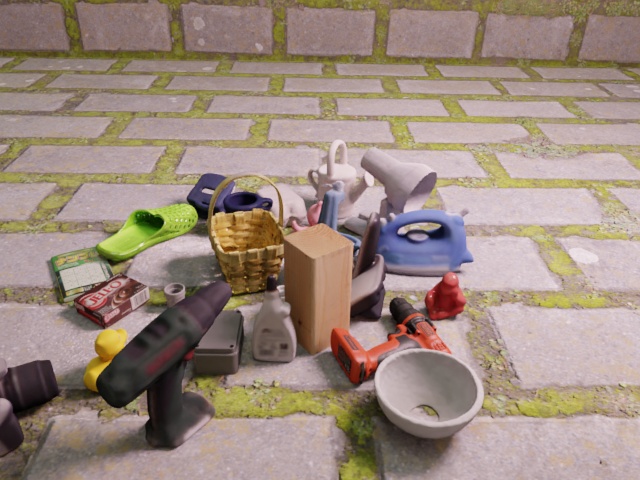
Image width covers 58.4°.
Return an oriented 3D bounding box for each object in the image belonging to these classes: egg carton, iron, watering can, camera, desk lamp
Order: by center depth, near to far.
[{"bbox_3d":[-0.470,0.233,0.863,0.137,0.101,0.142,-16,35,-27],"label":"camera"},{"bbox_3d":[0.207,-0.008,1.259,0.258,0.141,0.118,-1,31,-3],"label":"iron"},{"bbox_3d":[0.161,-0.101,1.342,0.202,0.214,0.118,25,38,34],"label":"desk lamp"},{"bbox_3d":[-0.102,-0.085,1.445,0.107,0.069,0.149,-16,35,-26],"label":"egg carton"},{"bbox_3d":[0.051,-0.160,1.455,0.172,0.194,0.101,4,31,5],"label":"watering can"}]

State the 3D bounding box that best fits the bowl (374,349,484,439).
[{"bbox_3d":[0.164,0.249,0.889,0.167,0.075,0.167,1,31,0],"label":"bowl"}]

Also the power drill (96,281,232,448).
[{"bbox_3d":[-0.211,0.190,0.841,0.075,0.208,0.230,21,36,30],"label":"power drill"}]

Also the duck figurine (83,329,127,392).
[{"bbox_3d":[-0.352,0.192,0.951,0.077,0.086,0.105,11,32,16],"label":"duck figurine"}]

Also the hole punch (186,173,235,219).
[{"bbox_3d":[-0.276,-0.111,1.460,0.108,0.091,0.101,15,33,21],"label":"hole punch"}]

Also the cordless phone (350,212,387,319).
[{"bbox_3d":[0.086,0.048,1.116,0.094,0.185,0.147,4,31,5],"label":"cordless phone"}]

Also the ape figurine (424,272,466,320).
[{"bbox_3d":[0.248,0.105,1.119,0.077,0.092,0.076,16,34,24],"label":"ape figurine"}]

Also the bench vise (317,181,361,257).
[{"bbox_3d":[0.022,0.005,1.152,0.121,0.220,0.207,5,31,6],"label":"bench vise"}]

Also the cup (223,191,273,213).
[{"bbox_3d":[-0.170,-0.059,1.373,0.118,0.095,0.091,-6,31,-12],"label":"cup"}]

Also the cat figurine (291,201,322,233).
[{"bbox_3d":[-0.017,-0.037,1.322,0.128,0.118,0.067,-21,37,-32],"label":"cat figurine"}]

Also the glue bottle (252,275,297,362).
[{"bbox_3d":[-0.079,0.133,0.978,0.078,0.173,0.037,3,31,3],"label":"glue bottle"}]
